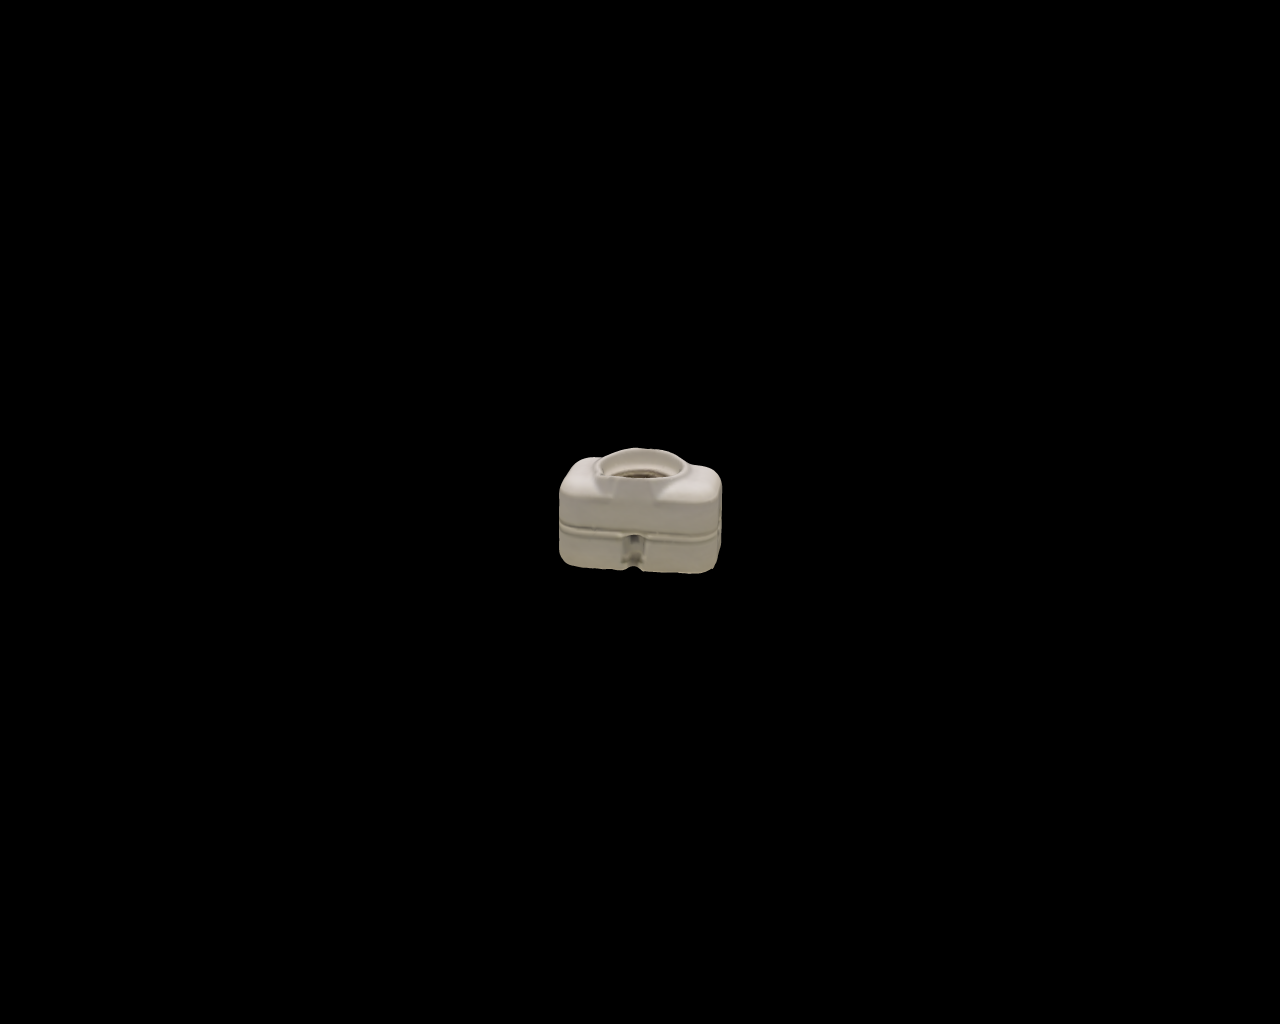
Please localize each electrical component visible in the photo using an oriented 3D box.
[{"bbox_3d":[0.001,-0.003,0.650,0.095,0.059,0.054,4,24,9],"label":"electrical component"}]
